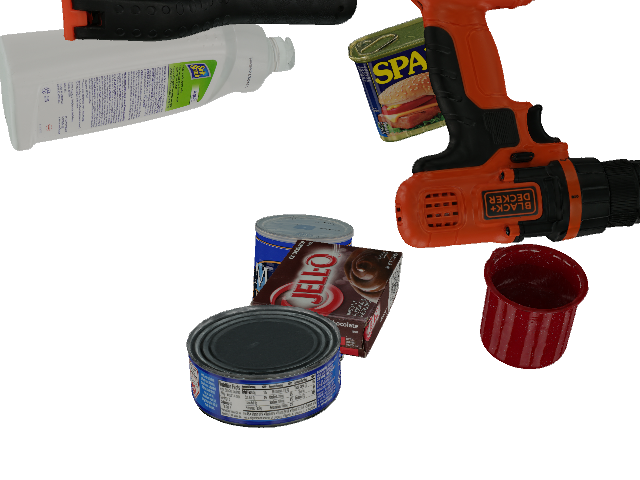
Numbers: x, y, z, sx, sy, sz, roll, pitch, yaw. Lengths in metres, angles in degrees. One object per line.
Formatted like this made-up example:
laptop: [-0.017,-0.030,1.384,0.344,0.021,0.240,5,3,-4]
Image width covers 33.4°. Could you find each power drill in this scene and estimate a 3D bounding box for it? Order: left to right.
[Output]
power drill: [0.132,-0.092,0.674,0.184,0.187,0.057,-6,-2,-6]

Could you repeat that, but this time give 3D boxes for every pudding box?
pudding box: [0.007,0.042,0.821,0.090,0.039,0.113,8,26,16]

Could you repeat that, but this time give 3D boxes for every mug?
mug: [0.187,0.056,0.988,0.093,0.081,0.117,-14,42,-18]

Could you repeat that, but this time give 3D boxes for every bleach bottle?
bleach bottle: [-0.146,-0.143,0.926,0.250,0.068,0.103,-10,-30,-19]

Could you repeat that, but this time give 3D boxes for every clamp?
clamp: [-0.077,-0.149,0.648,0.171,0.039,0.120,-8,22,-24]

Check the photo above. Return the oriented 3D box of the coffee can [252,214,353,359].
coffee can: [-0.021,0.052,1.123,0.103,0.140,0.103,3,14,-1]

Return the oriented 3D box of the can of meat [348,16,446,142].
can of meat: [0.085,-0.142,0.923,0.102,0.084,0.057,-17,27,8]

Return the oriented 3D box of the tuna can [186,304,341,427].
tuna can: [-0.031,0.069,0.596,0.086,0.034,0.086,-2,22,0]
